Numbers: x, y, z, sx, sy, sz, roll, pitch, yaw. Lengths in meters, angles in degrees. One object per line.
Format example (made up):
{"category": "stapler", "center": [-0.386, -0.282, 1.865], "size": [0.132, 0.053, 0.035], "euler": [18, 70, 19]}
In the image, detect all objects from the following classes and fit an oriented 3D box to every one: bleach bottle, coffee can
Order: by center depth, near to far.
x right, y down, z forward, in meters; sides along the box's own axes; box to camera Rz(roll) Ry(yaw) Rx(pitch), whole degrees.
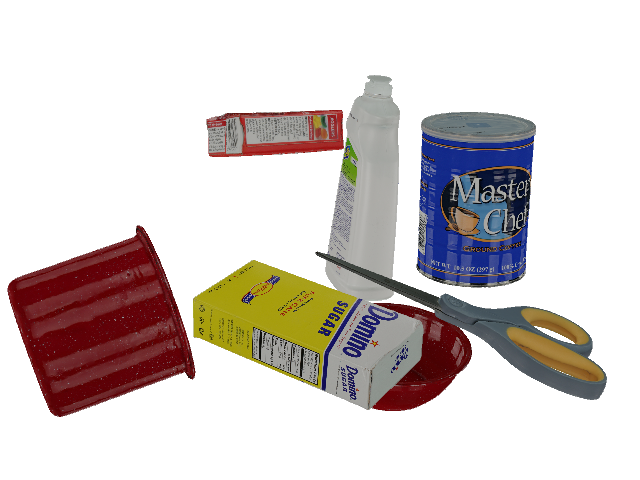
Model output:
{"category": "coffee can", "center": [0.142, -0.040, 0.982], "size": [0.103, 0.140, 0.103], "euler": [0, 18, 0]}
{"category": "bleach bottle", "center": [0.057, -0.063, 1.235], "size": [0.068, 0.251, 0.103], "euler": [-2, 23, -20]}

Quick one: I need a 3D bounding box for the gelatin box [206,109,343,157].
{"category": "gelatin box", "center": [-0.033, -0.075, 0.741], "size": [0.073, 0.030, 0.089], "euler": [-5, 5, -20]}

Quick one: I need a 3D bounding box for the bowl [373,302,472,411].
{"category": "bowl", "center": [0.069, 0.124, 1.074], "size": [0.162, 0.055, 0.162], "euler": [2, 25, -1]}

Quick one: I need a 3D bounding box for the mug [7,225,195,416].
{"category": "mug", "center": [-0.127, 0.049, 0.613], "size": [0.081, 0.093, 0.117], "euler": [-20, 2, -14]}

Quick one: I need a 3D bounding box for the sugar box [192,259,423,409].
{"category": "sugar box", "center": [-0.011, 0.074, 0.896], "size": [0.176, 0.048, 0.093], "euler": [16, 30, 27]}

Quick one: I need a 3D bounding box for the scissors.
{"category": "scissors", "center": [0.101, 0.044, 0.714], "size": [0.202, 0.016, 0.096], "euler": [29, 25, 18]}
